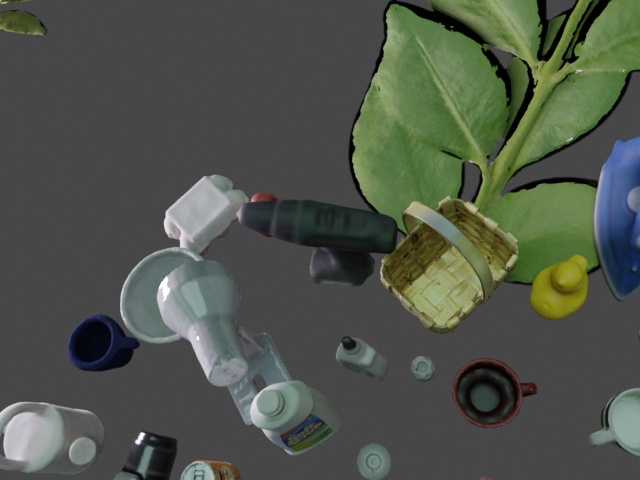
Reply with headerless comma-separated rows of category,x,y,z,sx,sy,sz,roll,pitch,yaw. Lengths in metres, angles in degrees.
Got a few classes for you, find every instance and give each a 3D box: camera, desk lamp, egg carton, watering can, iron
camera,-0.251,0.362,0.852,0.143,0.101,0.137,9,70,16
desk lamp,-0.135,0.152,0.851,0.118,0.214,0.203,-32,64,-2
egg carton,-0.203,-0.045,1.029,0.150,0.069,0.107,-45,66,-8
watering can,-0.414,0.298,0.864,0.172,0.194,0.101,-12,65,8
iron,0.475,-0.049,0.837,0.118,0.142,0.258,12,71,17

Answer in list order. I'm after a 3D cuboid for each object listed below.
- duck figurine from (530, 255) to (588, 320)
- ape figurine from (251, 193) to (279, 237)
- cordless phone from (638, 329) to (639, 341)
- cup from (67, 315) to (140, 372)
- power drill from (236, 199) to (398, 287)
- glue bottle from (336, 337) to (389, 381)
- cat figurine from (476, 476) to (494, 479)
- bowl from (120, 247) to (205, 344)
duck figurine,0.358,0.066,0.846,0.077,0.086,0.104,38,80,24
ape figurine,-0.093,-0.050,0.993,0.076,0.092,0.078,0,68,13
cordless phone,0.511,0.118,0.734,0.147,0.185,0.094,-20,65,4
cup,-0.341,0.179,0.952,0.117,0.095,0.091,-3,67,12
power drill,0.008,0.003,0.884,0.229,0.209,0.075,2,68,14
glue bottle,0.054,0.164,0.825,0.078,0.173,0.037,18,73,19
cat figurine,0.246,0.360,0.730,0.127,0.118,0.067,30,77,22
bowl,-0.246,0.102,0.974,0.167,0.075,0.167,-5,67,11
